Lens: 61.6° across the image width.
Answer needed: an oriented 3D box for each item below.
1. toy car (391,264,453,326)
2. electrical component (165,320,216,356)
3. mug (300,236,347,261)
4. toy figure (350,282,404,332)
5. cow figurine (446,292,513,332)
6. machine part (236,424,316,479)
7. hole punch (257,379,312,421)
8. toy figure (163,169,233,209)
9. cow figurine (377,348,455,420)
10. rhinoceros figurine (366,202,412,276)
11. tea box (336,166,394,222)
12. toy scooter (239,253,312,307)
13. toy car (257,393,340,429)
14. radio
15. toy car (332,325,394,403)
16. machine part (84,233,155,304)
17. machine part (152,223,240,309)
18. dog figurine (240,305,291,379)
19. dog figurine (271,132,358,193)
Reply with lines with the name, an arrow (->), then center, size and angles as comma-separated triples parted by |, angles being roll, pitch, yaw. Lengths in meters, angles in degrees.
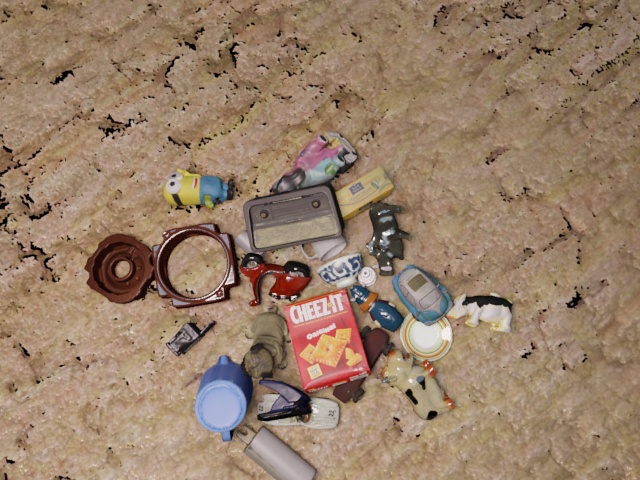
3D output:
toy car -> 0.249, 0.123, 1.327 | 0.109, 0.102, 0.162 | -36, 65, -5
electrical component -> -0.318, 0.231, 1.333 | 0.048, 0.075, 0.119 | 44, 87, 6
mug -> -0.003, -0.004, 1.378 | 0.109, 0.080, 0.107 | -32, 71, 0
toy figure -> 0.138, 0.169, 1.353 | 0.154, 0.057, 0.064 | 38, 51, 7
cow figurine -> 0.397, 0.170, 1.350 | 0.167, 0.068, 0.098 | 14, 81, 2
machine part -> -0.096, 0.526, 1.283 | 0.243, 0.079, 0.079 | 37, 82, 6
hole punch -> -0.081, 0.364, 1.236 | 0.116, 0.142, 0.092 | -8, 65, 6
toy figure -> -0.315, -0.125, 1.391 | 0.180, 0.082, 0.089 | 3, 122, -8
cow figurine -> 0.225, 0.348, 1.304 | 0.127, 0.085, 0.194 | -32, 95, -5
rhinoceros figurine -> 0.169, -0.003, 1.359 | 0.112, 0.073, 0.190 | -12, 100, -22
tea box -> 0.099, -0.110, 1.383 | 0.170, 0.098, 0.068 | -30, 82, -3
toy scooter -> -0.118, 0.112, 1.354 | 0.184, 0.075, 0.135 | 12, 100, -8
toy car -> -0.053, 0.417, 1.312 | 0.202, 0.056, 0.073 | 5, 81, 0
radio -> -0.064, -0.055, 1.304 | 0.230, 0.073, 0.131 | -11, 99, 9
toy car -> 0.103, 0.309, 1.333 | 0.089, 0.053, 0.202 | 30, 82, 20
machine part -> -0.503, 0.074, 1.369 | 0.179, 0.056, 0.179 | 0, 79, 0
machine part -> -0.312, 0.065, 1.356 | 0.202, 0.087, 0.201 | -10, 81, -1
dog figurine -> -0.128, 0.238, 1.275 | 0.121, 0.190, 0.172 | -7, 79, -1
dog figurine -> -0.025, -0.173, 1.396 | 0.219, 0.191, 0.108 | -40, 86, 28
